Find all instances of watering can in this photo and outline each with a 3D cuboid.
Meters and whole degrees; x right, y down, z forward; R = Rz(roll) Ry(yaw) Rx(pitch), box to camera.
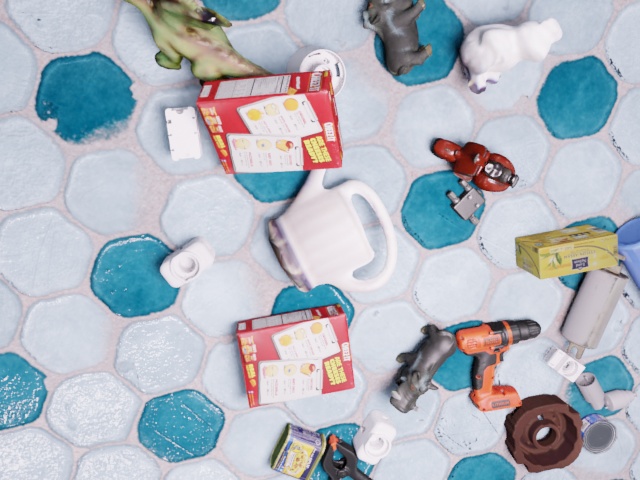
[{"bbox_3d":[0.003,-0.049,0.967,0.224,0.104,0.348,-26,90,-1],"label":"watering can"}]

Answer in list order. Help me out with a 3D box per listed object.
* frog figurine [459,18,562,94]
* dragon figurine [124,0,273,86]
[{"bbox_3d":[0.333,-0.349,0.913,0.138,0.157,0.124,-12,73,-38],"label":"frog figurine"},{"bbox_3d":[-0.186,-0.317,0.810,0.409,0.244,0.122,23,95,-10],"label":"dragon figurine"}]
